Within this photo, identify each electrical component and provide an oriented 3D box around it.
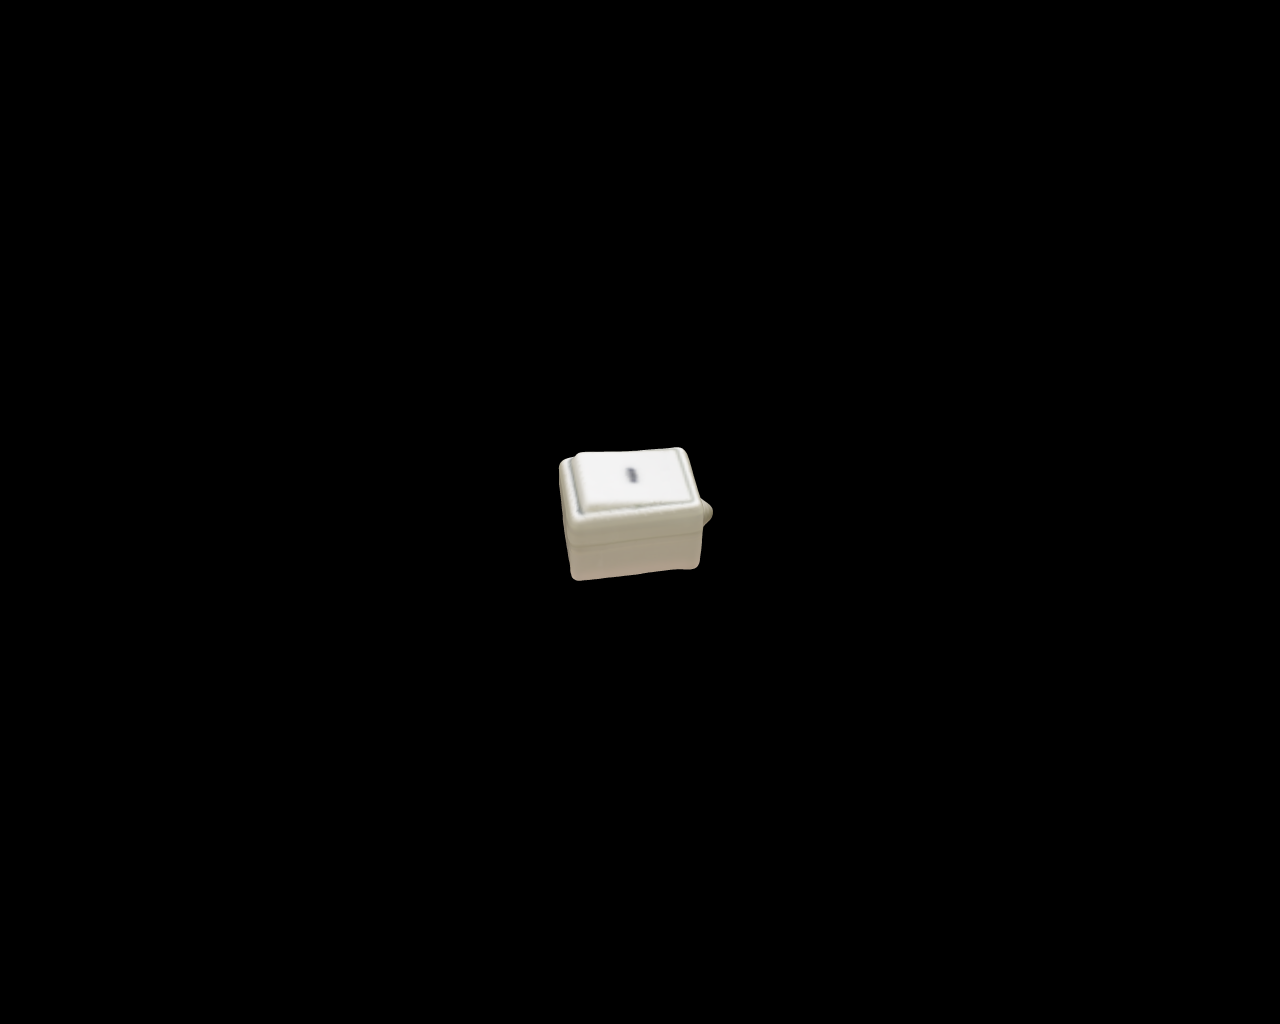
[{"bbox_3d":[0.001,-0.003,0.650,0.096,0.061,0.062,-6,43,-7],"label":"electrical component"}]
